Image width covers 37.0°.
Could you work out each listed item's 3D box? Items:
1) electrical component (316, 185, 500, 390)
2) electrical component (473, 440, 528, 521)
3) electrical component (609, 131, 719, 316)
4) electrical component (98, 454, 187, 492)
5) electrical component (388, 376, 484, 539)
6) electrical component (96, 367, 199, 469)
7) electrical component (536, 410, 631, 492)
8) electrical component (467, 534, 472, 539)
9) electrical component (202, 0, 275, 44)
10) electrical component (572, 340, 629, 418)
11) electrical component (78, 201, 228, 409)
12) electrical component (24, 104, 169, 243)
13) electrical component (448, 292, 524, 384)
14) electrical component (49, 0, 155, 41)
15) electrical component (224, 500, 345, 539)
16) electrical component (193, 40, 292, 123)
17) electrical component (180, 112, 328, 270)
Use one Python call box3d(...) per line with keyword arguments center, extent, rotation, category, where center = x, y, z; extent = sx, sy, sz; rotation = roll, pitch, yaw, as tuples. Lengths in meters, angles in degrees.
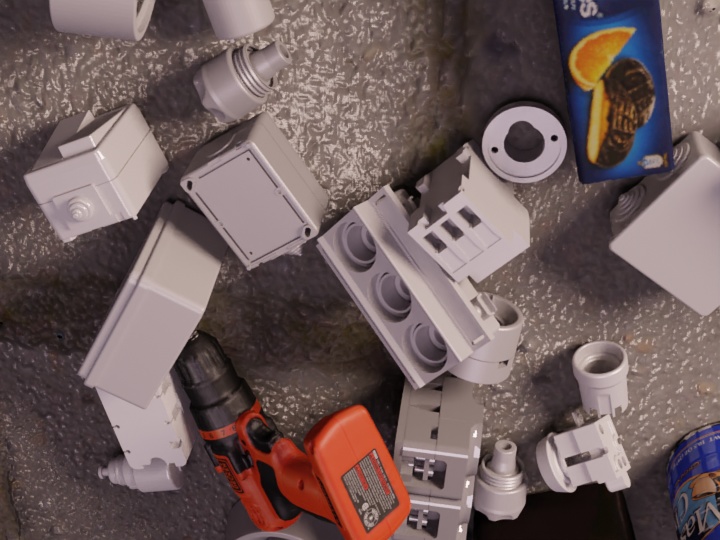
box3d(center=(0.036, 0.009, 0.731), extent=(0.079, 0.063, 0.121), rotation=(-39, 83, 41), category="electrical component")
box3d(center=(0.113, 0.165, 0.860), extent=(0.043, 0.043, 0.062), rotation=(6, 118, 5), category="electrical component")
box3d(center=(0.226, -0.032, 0.716), extent=(0.100, 0.048, 0.099), rotation=(34, 120, -13), category="electrical component")
box3d(center=(-0.183, 0.167, 0.907), extent=(0.078, 0.040, 0.040), rotation=(-7, 120, 13), category="electrical component")
box3d(center=(0.057, 0.167, 0.841), extent=(0.062, 0.089, 0.150), rotation=(7, 122, 4), category="electrical component")
box3d(center=(-0.165, 0.105, 0.856), extent=(0.050, 0.055, 0.089), rotation=(-6, 121, 14), category="electrical component")
box3d(center=(0.171, 0.144, 0.832), extent=(0.055, 0.048, 0.066), rotation=(-25, 81, 29), category="electrical component")
box3d(center=(0.069, 0.250, 0.921), extent=(0.044, 0.044, 0.065), rotation=(28, 117, -9), category="electrical component")
box3d(center=(-0.082, -0.181, 0.675), extent=(0.040, 0.040, 0.078), rotation=(-11, 120, 15), category="electrical component")
box3d(center=(0.180, 0.082, 0.800), extent=(0.040, 0.040, 0.046), rotation=(-7, 126, 13), category="electrical component")
box3d(center=(-0.145, 0.024, 0.772), extent=(0.056, 0.108, 0.108), rotation=(27, 122, -12), category="electrical component")
box3d(center=(-0.181, -0.067, 0.728), extent=(0.062, 0.096, 0.061), rotation=(-16, 118, 18), category="electrical component")
box3d(center=(0.089, 0.048, 0.784), extent=(0.055, 0.055, 0.047), rotation=(14, 119, 0), category="electrical component")
box3d(center=(-0.141, -0.189, 0.643), extent=(0.060, 0.108, 0.108), rotation=(12, 123, -6), category="electrical component")
box3d(center=(-0.069, 0.249, 0.928), extent=(0.108, 0.060, 0.108), rotation=(4, 122, 6), category="electrical component")
box3d(center=(-0.074, -0.128, 0.706), extent=(0.062, 0.043, 0.043), rotation=(-28, 114, 22), category="electrical component")
box3d(center=(-0.066, -0.051, 0.741), extent=(0.062, 0.061, 0.096), rotation=(-26, 114, 22), category="electrical component")
